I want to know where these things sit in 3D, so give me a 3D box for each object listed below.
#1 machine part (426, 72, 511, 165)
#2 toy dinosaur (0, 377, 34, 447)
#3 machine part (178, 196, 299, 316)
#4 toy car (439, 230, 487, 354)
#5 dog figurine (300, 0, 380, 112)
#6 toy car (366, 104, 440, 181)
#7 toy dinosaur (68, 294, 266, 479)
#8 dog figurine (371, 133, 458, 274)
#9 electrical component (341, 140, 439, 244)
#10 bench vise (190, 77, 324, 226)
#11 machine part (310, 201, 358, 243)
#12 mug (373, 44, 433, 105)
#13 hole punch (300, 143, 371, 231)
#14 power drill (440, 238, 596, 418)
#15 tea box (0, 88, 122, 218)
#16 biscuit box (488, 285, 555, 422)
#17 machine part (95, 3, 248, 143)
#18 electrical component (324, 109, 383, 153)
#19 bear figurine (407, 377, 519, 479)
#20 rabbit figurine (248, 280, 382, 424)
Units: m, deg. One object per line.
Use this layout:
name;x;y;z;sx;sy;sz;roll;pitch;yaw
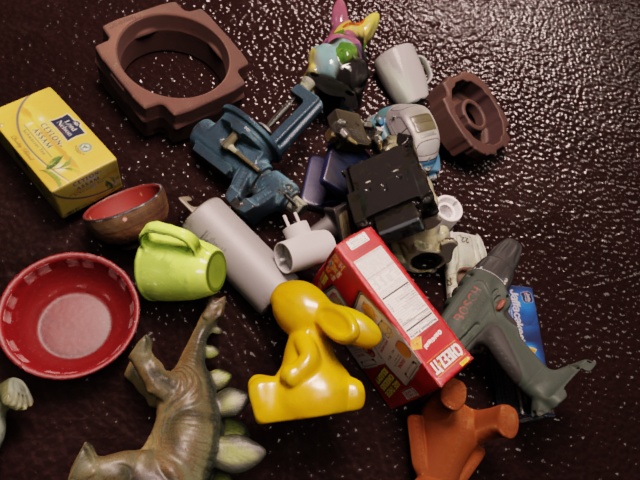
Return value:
machine part;0.273;-0.223;0.993;0.179;0.056;0.179;16;60;-30
toy dinosaur;-0.381;0.270;0.534;0.192;0.131;0.405;-28;59;-1
machine part;-0.113;0.022;0.762;0.243;0.079;0.079;45;61;6
toy car;0.234;0.080;0.852;0.073;0.056;0.202;7;62;-14
dog figurine;0.042;-0.332;0.935;0.108;0.191;0.219;17;76;-2
toy car;0.154;-0.178;0.930;0.109;0.103;0.162;-15;68;-22
toy dinosaur;-0.176;0.275;0.601;0.198;0.105;0.471;21;59;-7
dog figurine;0.148;-0.059;0.864;0.121;0.172;0.191;-7;51;11
electrical component;0.099;-0.061;0.751;0.115;0.058;0.134;-25;53;14
bench vise;-0.073;-0.149;0.822;0.224;0.128;0.240;35;78;25
machine part;-0.002;-0.002;0.810;0.139;0.084;0.039;-33;45;-21
mug;0.167;-0.303;1.015;0.109;0.081;0.107;-18;84;-32
hole punch;0.040;-0.101;0.867;0.116;0.092;0.142;18;57;-13
power drill;0.278;0.126;0.760;0.232;0.086;0.207;-39;77;-21
tea box;-0.368;-0.124;0.749;0.170;0.068;0.098;43;61;17
biscuit box;0.300;0.171;0.824;0.059;0.062;0.203;8;63;-15
machine part;-0.235;-0.269;0.865;0.201;0.087;0.201;-35;78;-27
electrical component;0.053;-0.167;0.830;0.102;0.045;0.078;8;62;-36
bear figurine;0.158;0.295;0.684;0.120;0.132;0.196;30;54;-3
rabbit figurine;-0.014;0.128;0.662;0.121;0.162;0.173;22;52;-56
